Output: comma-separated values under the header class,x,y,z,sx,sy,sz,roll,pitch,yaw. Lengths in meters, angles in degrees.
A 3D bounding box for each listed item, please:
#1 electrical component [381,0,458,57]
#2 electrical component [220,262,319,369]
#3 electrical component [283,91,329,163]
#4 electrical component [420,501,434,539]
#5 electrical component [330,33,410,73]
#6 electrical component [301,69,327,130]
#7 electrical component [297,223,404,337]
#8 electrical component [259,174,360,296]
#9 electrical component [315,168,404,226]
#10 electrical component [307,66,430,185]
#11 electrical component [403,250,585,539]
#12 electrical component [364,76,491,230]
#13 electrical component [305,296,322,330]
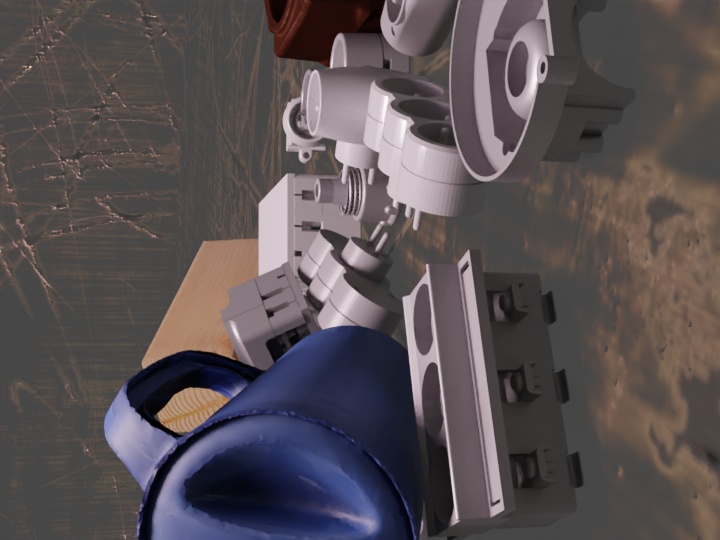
class,x,y,z,sx,sy,sz,roll,pitch,yaw
electrical component,0.041,-0.184,0.656,0.077,0.044,0.079,124,144,-65
electrical component,-0.049,0.084,0.831,0.089,0.062,0.150,-120,7,-64
electrical component,-0.049,-0.136,1.007,0.055,0.048,0.066,167,104,-83
electrical component,0.023,0.171,0.706,0.062,0.043,0.043,120,148,-66
electrical component,0.006,-0.146,0.785,0.055,0.047,0.055,-179,90,-76
electrical component,-0.022,-0.140,0.892,0.055,0.047,0.055,-179,90,-76
electrical component,0.000,0.000,0.794,0.073,0.052,0.138,-59,23,14
electrical component,-0.048,-0.027,0.959,0.150,0.062,0.089,156,114,-74
electrical component,-0.001,-0.056,0.775,0.048,0.062,0.048,-179,90,-76
electrical component,0.004,-0.094,0.730,0.044,0.077,0.079,-114,29,-58
electrical component,0.062,0.062,0.518,0.078,0.063,0.121,120,148,-62
electrical component,0.037,-0.061,0.647,0.138,0.052,0.073,-115,30,-60
electrical component,-0.058,0.058,1.028,0.079,0.043,0.077,118,150,-60
